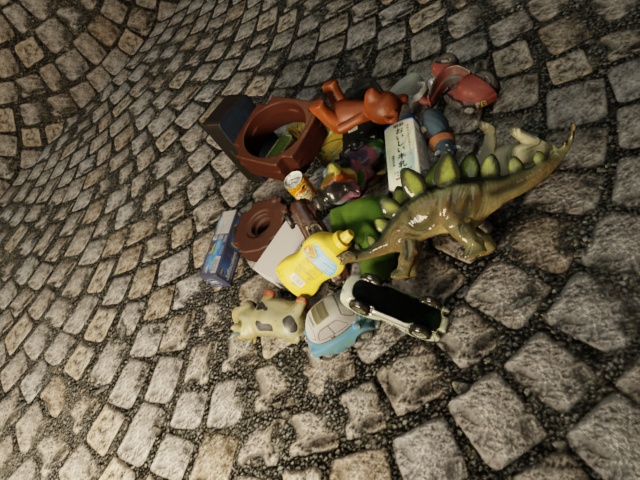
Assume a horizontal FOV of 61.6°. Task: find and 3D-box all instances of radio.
[{"bbox_3d":[-0.198,-0.276,1.458,0.073,0.229,0.131,13,63,39],"label":"radio"}]

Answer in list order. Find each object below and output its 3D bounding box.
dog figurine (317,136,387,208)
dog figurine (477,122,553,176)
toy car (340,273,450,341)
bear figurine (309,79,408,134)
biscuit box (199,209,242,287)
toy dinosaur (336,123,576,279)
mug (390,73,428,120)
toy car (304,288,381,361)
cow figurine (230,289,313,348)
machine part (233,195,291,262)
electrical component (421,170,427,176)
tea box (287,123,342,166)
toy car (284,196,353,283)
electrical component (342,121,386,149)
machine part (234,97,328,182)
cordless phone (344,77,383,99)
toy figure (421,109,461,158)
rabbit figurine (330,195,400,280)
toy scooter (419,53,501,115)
[{"bbox_3d":[0.074,-0.147,1.162,0.191,0.108,0.219,-42,3,7],"label":"dog figurine"},{"bbox_3d":[0.340,-0.108,1.026,0.173,0.121,0.190,24,89,49],"label":"dog figurine"},{"bbox_3d":[0.137,0.121,0.979,0.202,0.056,0.073,21,68,11],"label":"toy car"},{"bbox_3d":[0.094,-0.314,1.249,0.196,0.131,0.120,-6,45,45],"label":"bear figurine"},{"bbox_3d":[-0.243,0.021,1.384,0.059,0.062,0.203,-8,55,33],"label":"biscuit box"},{"bbox_3d":[0.243,-0.058,0.970,0.472,0.105,0.198,-20,83,13],"label":"toy dinosaur"},{"bbox_3d":[0.217,-0.359,1.304,0.110,0.080,0.107,-15,38,58],"label":"mug"},{"bbox_3d":[0.027,0.155,1.045,0.162,0.102,0.109,-33,43,10],"label":"toy car"},{"bbox_3d":[-0.110,0.175,1.152,0.195,0.085,0.127,6,61,35],"label":"cow figurine"},{"bbox_3d":[-0.138,-0.028,1.347,0.179,0.056,0.179,-21,48,26],"label":"machine part"},{"bbox_3d":[0.234,-0.102,1.090,0.045,0.102,0.078,29,110,51],"label":"electrical component"},{"bbox_3d":[-0.006,-0.278,1.427,0.098,0.068,0.170,-43,41,2],"label":"tea box"},{"bbox_3d":[-0.002,-0.004,1.167,0.089,0.053,0.202,-28,75,-4],"label":"toy car"},{"bbox_3d":[0.116,-0.257,1.326,0.115,0.058,0.134,-14,50,27],"label":"electrical component"},{"bbox_3d":[-0.098,-0.253,1.346,0.201,0.087,0.201,17,69,32],"label":"machine part"},{"bbox_3d":[0.090,-0.380,1.440,0.146,0.088,0.184,-36,32,11],"label":"cordless phone"},{"bbox_3d":[0.268,-0.227,1.187,0.064,0.057,0.154,-30,49,25],"label":"toy figure"},{"bbox_3d":[0.119,0.004,1.107,0.159,0.121,0.170,-19,66,16],"label":"rabbit figurine"},{"bbox_3d":[0.304,-0.337,1.213,0.135,0.075,0.184,-46,57,-2],"label":"toy scooter"}]
